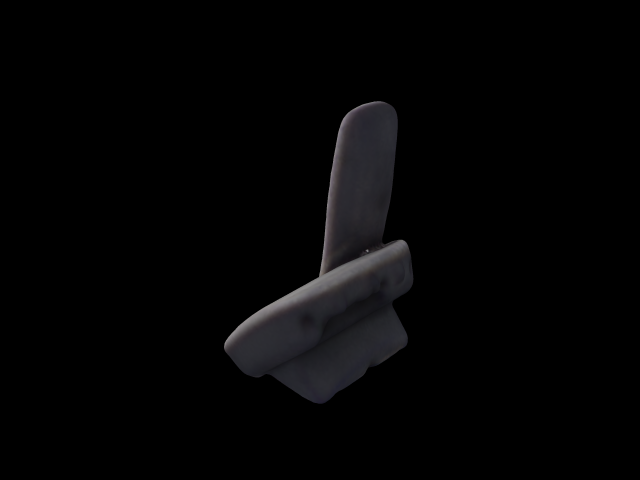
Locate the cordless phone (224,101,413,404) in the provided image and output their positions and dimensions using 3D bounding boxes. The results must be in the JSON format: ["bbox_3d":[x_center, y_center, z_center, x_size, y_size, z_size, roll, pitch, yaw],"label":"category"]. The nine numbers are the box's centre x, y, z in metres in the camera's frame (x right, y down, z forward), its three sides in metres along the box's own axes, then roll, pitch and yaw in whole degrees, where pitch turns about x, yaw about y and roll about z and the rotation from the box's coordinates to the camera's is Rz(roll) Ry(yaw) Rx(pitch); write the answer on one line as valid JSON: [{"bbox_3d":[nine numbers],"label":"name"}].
[{"bbox_3d":[0.004,0.001,0.400,0.093,0.185,0.148,16,27,34],"label":"cordless phone"}]
